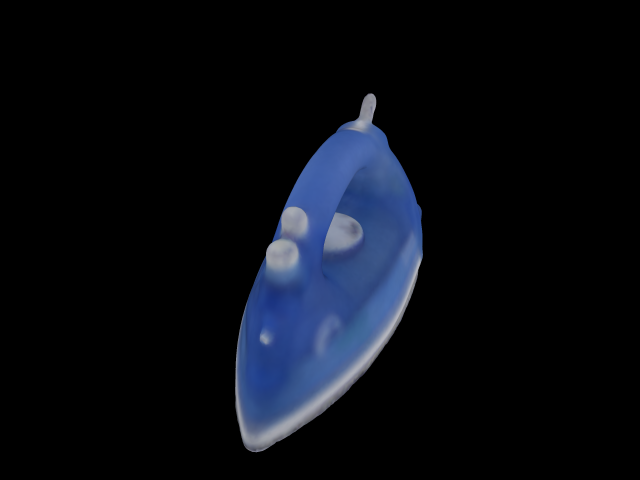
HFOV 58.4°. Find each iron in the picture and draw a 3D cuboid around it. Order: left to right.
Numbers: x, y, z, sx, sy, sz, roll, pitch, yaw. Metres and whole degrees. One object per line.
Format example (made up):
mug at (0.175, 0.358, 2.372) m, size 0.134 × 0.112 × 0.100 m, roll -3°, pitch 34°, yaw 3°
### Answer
iron at (0.004, 0.001, 0.400) m, size 0.118 × 0.141 × 0.258 m, roll 10°, pitch 34°, yaw 16°
